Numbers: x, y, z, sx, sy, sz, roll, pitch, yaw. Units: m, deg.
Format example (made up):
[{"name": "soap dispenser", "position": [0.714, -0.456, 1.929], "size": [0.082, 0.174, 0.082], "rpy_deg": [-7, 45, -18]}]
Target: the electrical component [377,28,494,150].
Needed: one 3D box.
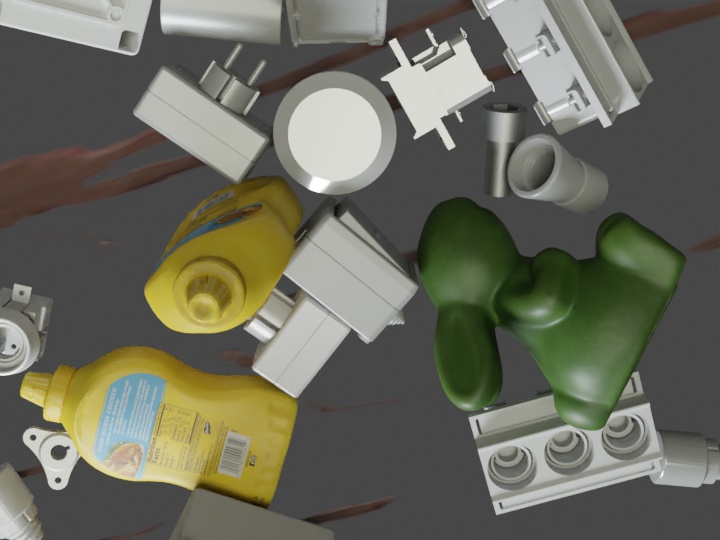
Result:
[{"name": "electrical component", "position": [0.051, -0.124, 0.715], "size": [0.064, 0.042, 0.081], "rpy_deg": [-29, 104, 6]}]

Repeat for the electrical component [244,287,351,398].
[{"name": "electrical component", "position": [-0.056, 0.037, 0.756], "size": [0.077, 0.047, 0.065], "rpy_deg": [36, 102, -10]}]

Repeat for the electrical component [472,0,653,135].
[{"name": "electrical component", "position": [0.128, -0.154, 0.693], "size": [0.063, 0.078, 0.121], "rpy_deg": [-23, 107, 36]}]

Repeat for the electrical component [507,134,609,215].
[{"name": "electrical component", "position": [0.136, -0.061, 0.724], "size": [0.065, 0.044, 0.044], "rpy_deg": [18, 108, -41]}]

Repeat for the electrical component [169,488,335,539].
[{"name": "electrical component", "position": [-0.086, 0.215, 0.775], "size": [0.109, 0.056, 0.108], "rpy_deg": [19, 140, -8]}]

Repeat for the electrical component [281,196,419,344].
[{"name": "electrical component", "position": [0.000, 0.000, 0.739], "size": [0.096, 0.061, 0.061], "rpy_deg": [39, 101, -11]}]

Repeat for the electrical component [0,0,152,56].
[{"name": "electrical component", "position": [-0.181, -0.198, 0.660], "size": [0.109, 0.056, 0.108], "rpy_deg": [7, 109, -38]}]

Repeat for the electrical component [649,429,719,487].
[{"name": "electrical component", "position": [0.248, 0.140, 0.792], "size": [0.078, 0.040, 0.040], "rpy_deg": [5, 106, -2]}]

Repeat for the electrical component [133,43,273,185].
[{"name": "electrical component", "position": [-0.091, -0.113, 0.711], "size": [0.083, 0.047, 0.075], "rpy_deg": [34, 102, -5]}]

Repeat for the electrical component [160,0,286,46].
[{"name": "electrical component", "position": [-0.086, -0.189, 0.694], "size": [0.077, 0.043, 0.079], "rpy_deg": [5, 105, -2]}]

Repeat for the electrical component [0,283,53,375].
[{"name": "electrical component", "position": [-0.244, 0.044, 0.751], "size": [0.048, 0.055, 0.066], "rpy_deg": [13, 105, -4]}]

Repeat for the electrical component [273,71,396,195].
[{"name": "electrical component", "position": [-0.017, -0.094, 0.718], "size": [0.080, 0.051, 0.080], "rpy_deg": [0, 106, 0]}]

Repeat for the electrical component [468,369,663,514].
[{"name": "electrical component", "position": [0.145, 0.119, 0.773], "size": [0.121, 0.063, 0.078], "rpy_deg": [-16, 105, 4]}]

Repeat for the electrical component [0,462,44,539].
[{"name": "electrical component", "position": [-0.259, 0.179, 0.797], "size": [0.040, 0.040, 0.078], "rpy_deg": [-30, 104, 7]}]

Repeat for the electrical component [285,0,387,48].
[{"name": "electrical component", "position": [-0.015, -0.183, 0.679], "size": [0.062, 0.096, 0.061], "rpy_deg": [-1, 77, 0]}]
